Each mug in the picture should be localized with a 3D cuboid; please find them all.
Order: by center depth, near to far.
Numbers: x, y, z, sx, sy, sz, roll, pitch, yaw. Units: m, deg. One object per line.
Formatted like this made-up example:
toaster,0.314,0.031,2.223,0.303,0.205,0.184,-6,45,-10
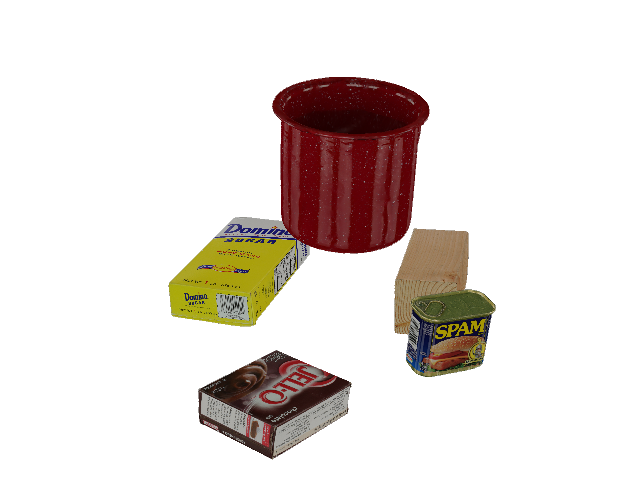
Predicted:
mug,0.024,-0.050,0.657,0.093,0.081,0.117,21,35,30

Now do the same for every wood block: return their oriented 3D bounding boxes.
wood block,0.172,0.061,1.624,0.091,0.090,0.206,4,22,11

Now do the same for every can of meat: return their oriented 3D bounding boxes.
can of meat,0.156,0.114,1.302,0.102,0.084,0.057,-7,29,-22

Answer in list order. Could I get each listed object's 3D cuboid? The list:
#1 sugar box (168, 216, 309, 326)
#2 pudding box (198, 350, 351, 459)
sugar box,-0.082,0.029,1.141,0.093,0.048,0.176,7,29,17
pudding box,-0.040,0.145,0.958,0.090,0.039,0.113,18,27,33
